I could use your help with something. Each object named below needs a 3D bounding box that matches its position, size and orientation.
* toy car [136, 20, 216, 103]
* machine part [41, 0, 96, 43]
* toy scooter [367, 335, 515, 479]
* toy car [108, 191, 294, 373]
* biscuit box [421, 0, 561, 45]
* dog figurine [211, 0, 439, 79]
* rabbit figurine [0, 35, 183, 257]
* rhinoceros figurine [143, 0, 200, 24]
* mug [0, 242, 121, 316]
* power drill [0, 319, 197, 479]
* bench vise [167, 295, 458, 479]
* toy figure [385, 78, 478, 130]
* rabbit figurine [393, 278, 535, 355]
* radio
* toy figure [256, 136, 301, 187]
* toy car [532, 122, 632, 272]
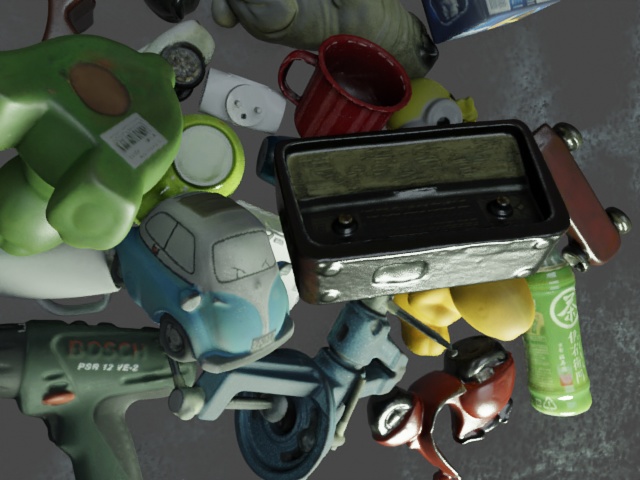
[{"bbox_3d":[-0.174,-0.116,0.476,0.202,0.073,0.056,-45,108,-13],"label":"toy car"},{"bbox_3d":[-0.303,-0.182,0.424,0.201,0.087,0.201,-44,103,-13],"label":"machine part"},{"bbox_3d":[0.148,0.198,0.598,0.184,0.075,0.135,-25,100,-14],"label":"toy scooter"},{"bbox_3d":[-0.087,0.015,0.417,0.109,0.162,0.102,-14,135,-48],"label":"toy car"},{"bbox_3d":[0.182,-0.256,0.561,0.203,0.063,0.059,-30,104,-42],"label":"biscuit box"},{"bbox_3d":[0.011,-0.206,0.536,0.172,0.121,0.190,-22,127,21],"label":"dog figurine"},{"bbox_3d":[-0.179,-0.060,0.370,0.121,0.170,0.159,40,41,-22],"label":"rabbit figurine"},{"bbox_3d":[-0.177,-0.281,0.469,0.112,0.073,0.190,-42,115,11],"label":"rhinoceros figurine"},{"bbox_3d":[-0.232,0.020,0.466,0.107,0.081,0.109,-6,129,-11],"label":"mug"},{"bbox_3d":[-0.213,0.168,0.441,0.232,0.086,0.207,-2,70,-35],"label":"power drill"},{"bbox_3d":[-0.021,0.129,0.488,0.240,0.129,0.223,21,111,-47],"label":"bench vise"},{"bbox_3d":[0.133,-0.092,0.572,0.180,0.089,0.082,37,89,-39],"label":"toy figure"},{"bbox_3d":[0.147,0.038,0.542,0.122,0.173,0.162,-19,102,-14],"label":"rabbit figurine"},{"bbox_3d":[0.080,-0.026,0.461,0.230,0.073,0.131,-7,55,-5],"label":"radio"},{"bbox_3d":[0.014,-0.070,0.551,0.154,0.058,0.064,10,76,-18],"label":"toy figure"},{"bbox_3d":[0.303,-0.051,0.655,0.089,0.053,0.202,-42,108,-3],"label":"toy car"}]
